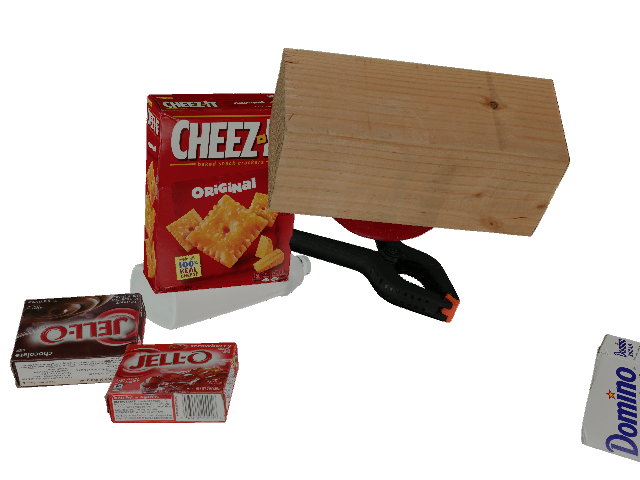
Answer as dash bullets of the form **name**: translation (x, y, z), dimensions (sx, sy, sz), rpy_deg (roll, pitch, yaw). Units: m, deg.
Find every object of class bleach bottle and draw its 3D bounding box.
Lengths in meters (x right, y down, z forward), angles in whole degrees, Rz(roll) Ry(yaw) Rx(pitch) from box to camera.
- **bleach bottle**: translation (-0.118, 0.052, 1.404), dimensions (0.250, 0.068, 0.103), rpy_deg (-13, 28, -42)

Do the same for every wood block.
- **wood block**: translation (0.068, -0.072, 0.800), dimensions (0.206, 0.091, 0.090), rpy_deg (5, -38, -8)

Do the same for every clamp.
- **clamp**: translation (0.068, 0.026, 1.236), dimensions (0.164, 0.036, 0.210), rpy_deg (-19, 50, -38)

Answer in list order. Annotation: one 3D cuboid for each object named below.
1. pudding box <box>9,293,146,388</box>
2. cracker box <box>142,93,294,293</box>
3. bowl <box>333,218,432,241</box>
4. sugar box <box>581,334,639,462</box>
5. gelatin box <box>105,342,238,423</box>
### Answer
- **pudding box**: translation (-0.220, 0.091, 0.981), dimensions (0.113, 0.039, 0.090), rpy_deg (-5, 33, -2)
- **cracker box**: translation (-0.111, -0.053, 1.197), dimensions (0.164, 0.214, 0.072), rpy_deg (-4, 25, -22)
- **bowl**: translation (0.063, -0.045, 1.020), dimensions (0.162, 0.055, 0.162), rpy_deg (2, 29, -1)
- **sugar box**: translation (0.307, 0.146, 0.867), dimensions (0.176, 0.093, 0.048), rpy_deg (13, 25, 20)
- **gelatin box**: translation (-0.111, 0.107, 0.810), dimensions (0.089, 0.030, 0.073), rpy_deg (-1, 24, 5)
